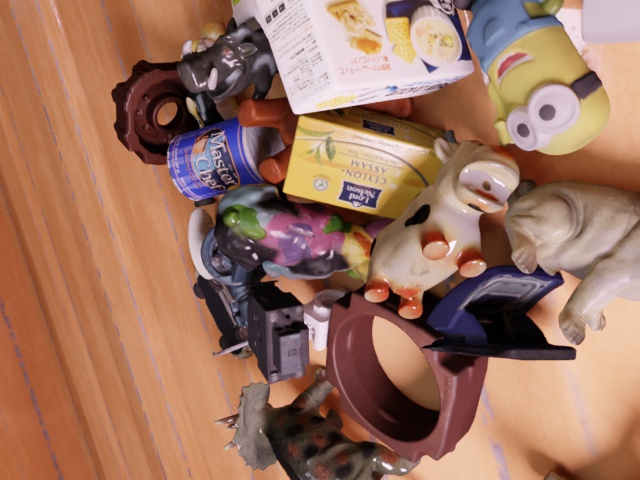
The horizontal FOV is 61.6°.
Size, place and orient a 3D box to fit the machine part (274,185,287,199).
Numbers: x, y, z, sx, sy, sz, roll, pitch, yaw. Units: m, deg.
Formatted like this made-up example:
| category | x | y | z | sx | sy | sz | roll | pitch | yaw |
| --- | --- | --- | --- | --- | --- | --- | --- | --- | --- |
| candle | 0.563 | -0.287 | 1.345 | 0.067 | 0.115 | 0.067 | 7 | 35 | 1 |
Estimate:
| category | x | y | z | sx | sy | sz | roll | pitch | yaw |
| --- | --- | --- | --- | --- | --- | --- | --- | --- | --- |
| machine part | -0.090 | -0.097 | 0.849 | 0.084 | 0.039 | 0.138 | -16 | 94 | 55 |

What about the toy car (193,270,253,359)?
| category | x | y | z | sx | sy | sz | roll | pitch | yaw |
| --- | --- | --- | --- | --- | --- | --- | --- | --- | --- |
| toy car | -0.179 | 0.132 | 1.026 | 0.073 | 0.056 | 0.201 | -35 | 80 | 43 |

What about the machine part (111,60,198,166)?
| category | x | y | z | sx | sy | sz | roll | pitch | yaw |
| --- | --- | --- | --- | --- | --- | --- | --- | --- | --- |
| machine part | -0.254 | -0.210 | 0.888 | 0.056 | 0.179 | 0.179 | 37 | 130 | 37 |

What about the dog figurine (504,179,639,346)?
| category | x | y | z | sx | sy | sz | roll | pitch | yaw |
| --- | --- | --- | --- | --- | --- | --- | --- | --- | --- |
| dog figurine | 0.271 | -0.020 | 0.450 | 0.190 | 0.121 | 0.172 | -40 | 78 | 34 |

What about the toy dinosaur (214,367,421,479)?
| category | x | y | z | sx | sy | sz | roll | pitch | yaw |
| --- | --- | --- | --- | --- | --- | --- | --- | --- | --- |
| toy dinosaur | 0.006 | 0.320 | 0.791 | 0.405 | 0.192 | 0.131 | 25 | 125 | 41 |

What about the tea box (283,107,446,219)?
| category | x | y | z | sx | sy | sz | roll | pitch | yaw |
| --- | --- | --- | --- | --- | --- | --- | --- | --- | --- |
| tea box | 0.051 | -0.088 | 0.600 | 0.170 | 0.068 | 0.098 | 12 | 125 | -4 |

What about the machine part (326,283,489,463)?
| category | x | y | z | sx | sy | sz | roll | pitch | yaw |
| --- | --- | --- | --- | --- | --- | --- | --- | --- | --- |
| machine part | 0.106 | 0.162 | 0.698 | 0.201 | 0.087 | 0.201 | 26 | 122 | 39 |

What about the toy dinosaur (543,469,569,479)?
| category | x | y | z | sx | sy | sz | roll | pitch | yaw |
| --- | --- | --- | --- | --- | --- | --- | --- | --- | --- |
| toy dinosaur | 0.303 | 0.328 | 0.539 | 0.199 | 0.105 | 0.470 | 24 | 131 | 31 |

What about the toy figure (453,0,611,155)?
| category | x | y | z | sx | sy | sz | roll | pitch | yaw |
| --- | --- | --- | --- | --- | --- | --- | --- | --- | --- |
| toy figure | 0.190 | -0.162 | 0.480 | 0.082 | 0.089 | 0.180 | 101 | 150 | -73 |

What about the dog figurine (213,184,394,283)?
| category | x | y | z | sx | sy | sz | roll | pitch | yaw |
| --- | --- | --- | --- | --- | --- | --- | --- | --- | --- |
| dog figurine | -0.001 | -0.002 | 0.673 | 0.219 | 0.191 | 0.108 | 5 | 75 | 38 |

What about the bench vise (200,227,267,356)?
| category | x | y | z | sx | sy | sz | roll | pitch | yaw |
| --- | --- | --- | --- | --- | --- | --- | --- | --- | --- |
| bench vise | -0.122 | 0.049 | 0.862 | 0.240 | 0.129 | 0.224 | 112 | 148 | -61 |

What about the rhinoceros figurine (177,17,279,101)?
| category | x | y | z | sx | sy | sz | roll | pitch | yaw |
| --- | --- | --- | --- | --- | --- | --- | --- | --- | --- |
| rhinoceros figurine | -0.089 | -0.229 | 0.685 | 0.073 | 0.190 | 0.112 | 55 | 156 | 12 |

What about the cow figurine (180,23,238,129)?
| category | x | y | z | sx | sy | sz | roll | pitch | yaw |
| --- | --- | --- | --- | --- | --- | --- | --- | --- | --- |
| cow figurine | -0.173 | -0.249 | 0.833 | 0.068 | 0.098 | 0.167 | -5 | 103 | 53 |

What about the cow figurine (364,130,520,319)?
| category | x | y | z | sx | sy | sz | roll | pitch | yaw |
| --- | --- | --- | --- | --- | --- | --- | --- | --- | --- |
| cow figurine | 0.122 | -0.020 | 0.539 | 0.195 | 0.085 | 0.127 | -50 | 27 | 44 |

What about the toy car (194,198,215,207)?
| category | x | y | z | sx | sy | sz | roll | pitch | yaw |
| --- | --- | --- | --- | --- | --- | --- | --- | --- | --- |
| toy car | -0.190 | -0.106 | 0.933 | 0.202 | 0.053 | 0.089 | -2 | 106 | 55 |

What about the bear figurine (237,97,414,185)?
| category | x | y | z | sx | sy | sz | roll | pitch | yaw |
| --- | --- | --- | --- | --- | --- | --- | --- | --- | --- |
| bear figurine | 0.006 | -0.157 | 0.652 | 0.196 | 0.132 | 0.120 | -19 | 91 | 55 |

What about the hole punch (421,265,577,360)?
| category | x | y | z | sx | sy | sz | roll | pitch | yaw |
| --- | --- | --- | --- | --- | --- | --- | --- | --- | --- |
| hole punch | 0.183 | 0.078 | 0.552 | 0.116 | 0.142 | 0.092 | -16 | 73 | 55 |

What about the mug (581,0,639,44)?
| category | x | y | z | sx | sy | sz | roll | pitch | yaw |
| --- | --- | --- | --- | --- | --- | --- | --- | --- | --- |
| mug | 0.253 | -0.185 | 0.387 | 0.107 | 0.109 | 0.080 | 12 | 110 | 30 |

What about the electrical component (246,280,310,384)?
| category | x | y | z | sx | sy | sz | roll | pitch | yaw |
| --- | --- | --- | --- | --- | --- | --- | --- | --- | --- |
| electrical component | -0.061 | 0.130 | 0.757 | 0.134 | 0.058 | 0.114 | -148 | 52 | -62 |
